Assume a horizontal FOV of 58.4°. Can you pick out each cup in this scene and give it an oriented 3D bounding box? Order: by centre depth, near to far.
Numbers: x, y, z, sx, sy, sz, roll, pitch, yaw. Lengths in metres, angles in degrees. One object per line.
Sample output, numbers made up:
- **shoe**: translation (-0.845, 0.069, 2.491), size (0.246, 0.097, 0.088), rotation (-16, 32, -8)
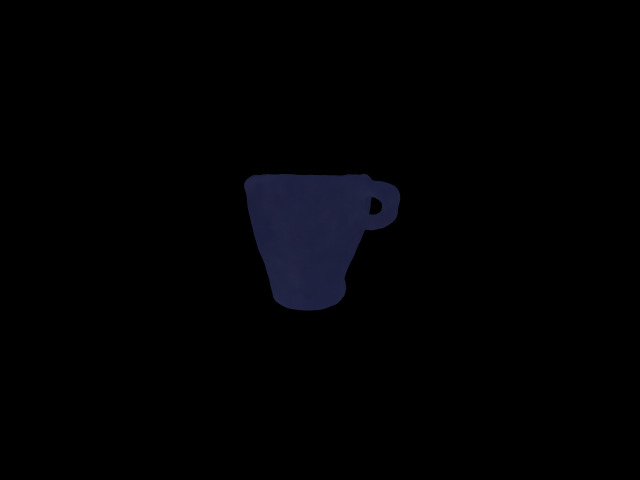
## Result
- **cup**: translation (0.004, 0.001, 0.400), size (0.117, 0.095, 0.092), rotation (5, 9, 36)
